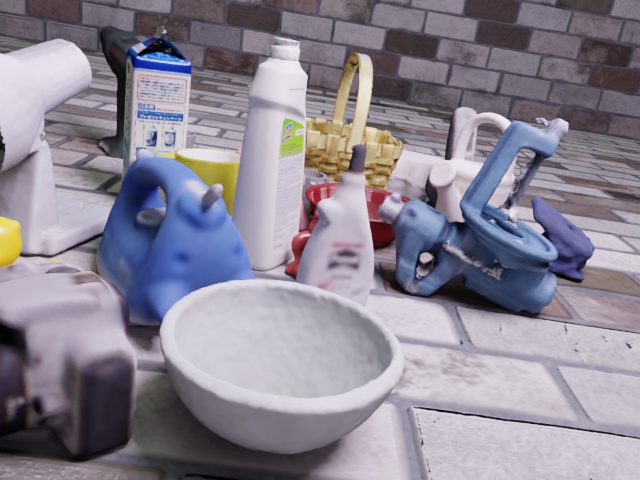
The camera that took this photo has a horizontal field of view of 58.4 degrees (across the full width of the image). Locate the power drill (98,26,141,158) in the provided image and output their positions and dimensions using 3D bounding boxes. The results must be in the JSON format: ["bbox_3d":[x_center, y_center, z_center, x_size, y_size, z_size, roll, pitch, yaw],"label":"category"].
[{"bbox_3d":[-0.344,-0.259,1.009,0.076,0.208,0.228,-7,26,-37],"label":"power drill"}]

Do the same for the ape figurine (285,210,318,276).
[{"bbox_3d":[0.006,0.002,0.642,0.076,0.092,0.077,3,22,-18],"label":"ape figurine"}]

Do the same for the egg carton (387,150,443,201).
[{"bbox_3d":[0.177,-0.123,1.084,0.107,0.069,0.150,16,21,17],"label":"egg carton"}]

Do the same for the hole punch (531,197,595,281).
[{"bbox_3d":[0.338,-0.005,0.814,0.101,0.091,0.109,14,21,13],"label":"hole punch"}]

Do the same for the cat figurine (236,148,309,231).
[{"bbox_3d":[-0.065,-0.084,0.802,0.067,0.118,0.127,-10,28,-42],"label":"cat figurine"}]

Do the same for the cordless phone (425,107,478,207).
[{"bbox_3d":[0.254,-0.124,0.955,0.148,0.185,0.093,-8,26,-38],"label":"cordless phone"}]

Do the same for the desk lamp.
[{"bbox_3d":[-0.305,-0.097,0.590,0.117,0.213,0.203,15,21,13],"label":"desk lamp"}]

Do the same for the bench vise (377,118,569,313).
[{"bbox_3d":[0.176,-0.033,0.628,0.207,0.220,0.121,6,21,-8],"label":"bench vise"}]

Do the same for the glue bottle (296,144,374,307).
[{"bbox_3d":[0.023,-0.010,0.568,0.078,0.173,0.037,0,23,-24],"label":"glue bottle"}]

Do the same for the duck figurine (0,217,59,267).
[{"bbox_3d":[-0.267,0.021,0.478,0.105,0.086,0.077,-3,24,-31],"label":"duck figurine"}]

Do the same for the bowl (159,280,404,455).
[{"bbox_3d":[-0.030,0.095,0.405,0.167,0.075,0.167,9,20,-3],"label":"bowl"}]

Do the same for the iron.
[{"bbox_3d":[-0.156,-0.020,0.558,0.119,0.141,0.257,-7,26,-37],"label":"iron"}]

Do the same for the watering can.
[{"bbox_3d":[0.223,-0.083,0.821,0.100,0.194,0.173,18,22,22],"label":"watering can"}]

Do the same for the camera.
[{"bbox_3d":[-0.200,0.069,0.362,0.137,0.101,0.142,-8,27,-39],"label":"camera"}]
